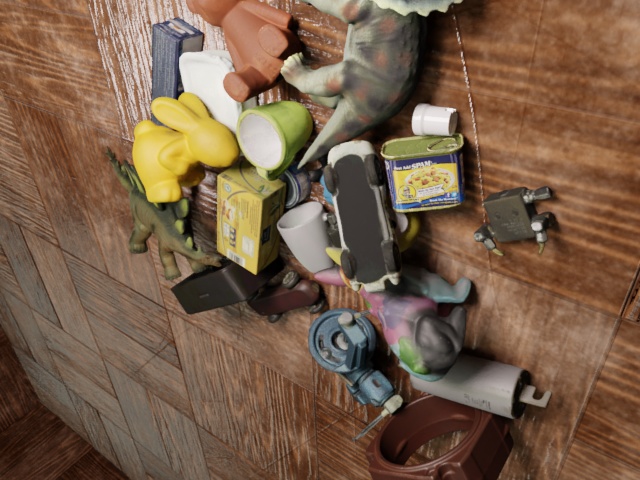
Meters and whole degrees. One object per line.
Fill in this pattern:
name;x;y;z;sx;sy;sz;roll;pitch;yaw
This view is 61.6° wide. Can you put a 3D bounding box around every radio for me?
radio;-0.185;0.075;1.067;0.230;0.131;0.073;-17;106;47

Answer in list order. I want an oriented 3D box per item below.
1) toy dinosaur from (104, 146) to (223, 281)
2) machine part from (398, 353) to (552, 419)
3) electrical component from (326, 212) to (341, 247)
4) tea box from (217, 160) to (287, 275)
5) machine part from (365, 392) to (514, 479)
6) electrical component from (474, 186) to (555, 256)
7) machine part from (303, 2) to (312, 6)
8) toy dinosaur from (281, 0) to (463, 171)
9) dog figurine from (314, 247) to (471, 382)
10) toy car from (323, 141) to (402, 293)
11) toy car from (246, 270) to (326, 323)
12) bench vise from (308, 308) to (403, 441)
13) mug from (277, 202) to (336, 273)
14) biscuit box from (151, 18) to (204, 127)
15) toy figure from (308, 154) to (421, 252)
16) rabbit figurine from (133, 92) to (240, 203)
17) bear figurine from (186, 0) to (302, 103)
toy dinosaur;-0.333;-0.064;1.085;0.472;0.105;0.198;29;126;40
machine part;0.231;0.218;0.839;0.243;0.079;0.079;8;124;39
electrical component;0.047;-0.012;0.850;0.093;0.063;0.021;65;177;-28
tea box;-0.120;-0.037;0.918;0.098;0.068;0.169;31;134;20
machine part;0.188;0.333;0.868;0.202;0.201;0.087;-15;106;47
electrical component;0.244;-0.022;0.675;0.102;0.045;0.078;-4;117;44
machine part;-0.056;-0.370;0.695;0.139;0.039;0.084;37;146;12
toy dinosaur;0.062;-0.225;0.642;0.192;0.131;0.404;29;141;23
dog figurine;0.095;0.088;0.785;0.219;0.191;0.108;20;142;1
toy car;0.057;-0.030;0.709;0.074;0.056;0.201;-12;89;18
toy car;-0.072;0.111;1.052;0.089;0.053;0.202;42;144;-21
bench vise;0.059;0.198;0.924;0.224;0.129;0.240;58;165;28
mug;-0.002;-0.003;0.896;0.110;0.081;0.107;-14;120;19
biscuit box;-0.249;-0.270;0.924;0.063;0.059;0.202;36;137;15
toy figure;0.069;-0.057;0.782;0.180;0.089;0.082;44;139;20
rabbit figurine;-0.206;-0.153;0.861;0.173;0.122;0.162;-4;107;29
bear figurine;-0.118;-0.301;0.737;0.120;0.132;0.196;-39;95;28
